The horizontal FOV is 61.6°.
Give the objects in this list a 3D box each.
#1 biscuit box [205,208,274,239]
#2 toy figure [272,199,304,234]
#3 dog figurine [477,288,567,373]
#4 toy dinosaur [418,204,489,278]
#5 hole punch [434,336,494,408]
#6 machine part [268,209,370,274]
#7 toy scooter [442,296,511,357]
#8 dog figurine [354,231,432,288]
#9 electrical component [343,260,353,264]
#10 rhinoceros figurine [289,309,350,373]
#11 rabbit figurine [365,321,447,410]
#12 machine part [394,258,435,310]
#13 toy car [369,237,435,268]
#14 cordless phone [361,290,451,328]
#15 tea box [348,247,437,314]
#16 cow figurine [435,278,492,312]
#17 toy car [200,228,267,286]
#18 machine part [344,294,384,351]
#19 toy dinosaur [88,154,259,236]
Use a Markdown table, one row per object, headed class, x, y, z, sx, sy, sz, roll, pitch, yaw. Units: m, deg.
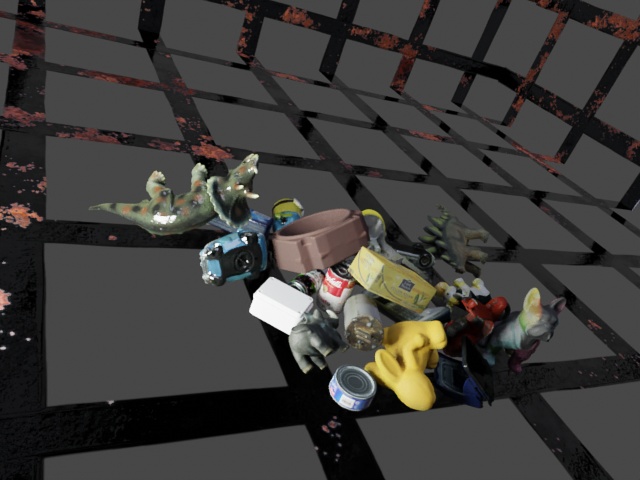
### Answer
| class | x | y | z | sx | sy | sz | roll | pitch | yaw |
| --- | --- | --- | --- | --- | --- | --- | --- | --- | --- |
| biscuit box | -0.222 | -0.057 | 1.355 | 0.203 | 0.062 | 0.059 | 23 | 28 | 2 |
| toy figure | -0.089 | -0.051 | 1.415 | 0.089 | 0.082 | 0.180 | 14 | 33 | -4 |
| dog figurine | 0.462 | 0.189 | 1.234 | 0.108 | 0.219 | 0.192 | 21 | 30 | -7 |
| toy dinosaur | 0.410 | -0.008 | 1.648 | 0.199 | 0.105 | 0.471 | 20 | 24 | 5 |
| hole punch | 0.302 | 0.283 | 1.125 | 0.115 | 0.092 | 0.142 | 49 | 24 | -13 |
| machine part | -0.003 | -0.004 | 1.251 | 0.201 | 0.087 | 0.201 | -27 | 18 | -28 |
| toy scooter | 0.326 | 0.181 | 1.176 | 0.135 | 0.184 | 0.075 | 31 | 19 | -48 |
| dog figurine | 0.177 | 0.098 | 1.338 | 0.190 | 0.121 | 0.172 | 43 | 66 | 3 |
| electrical component | 0.027 | 0.040 | 1.378 | 0.102 | 0.045 | 0.078 | -8 | 69 | -37 |
| rhinoceros figurine | -0.006 | 0.190 | 1.047 | 0.112 | 0.073 | 0.190 | 48 | 14 | 14 |
| rabbit figurine | 0.178 | 0.248 | 1.063 | 0.162 | 0.121 | 0.173 | 10 | 50 | -14 |
| machine part | 0.220 | 0.106 | 1.294 | 0.138 | 0.039 | 0.084 | 44 | 70 | -15 |
| toy car | 0.229 | 0.037 | 1.502 | 0.202 | 0.056 | 0.074 | 12 | 24 | -19 |
| cordless phone | 0.193 | 0.163 | 1.243 | 0.184 | 0.088 | 0.146 | 35 | 32 | 30 |
| tea box | 0.157 | 0.087 | 1.163 | 0.169 | 0.068 | 0.098 | 24 | 11 | -33 |
| cow figurine | 0.372 | 0.153 | 1.393 | 0.167 | 0.068 | 0.098 | 2 | 40 | -29 |
| toy car | -0.202 | 0.037 | 1.190 | 0.161 | 0.109 | 0.103 | -19 | 24 | -34 |
| machine part | 0.089 | 0.168 | 1.115 | 0.079 | 0.079 | 0.243 | 20 | 7 | -2 |
| toy dinosaur | -0.314 | -0.072 | 1.206 | 0.405 | 0.131 | 0.192 | -20 | 35 | -6 |
